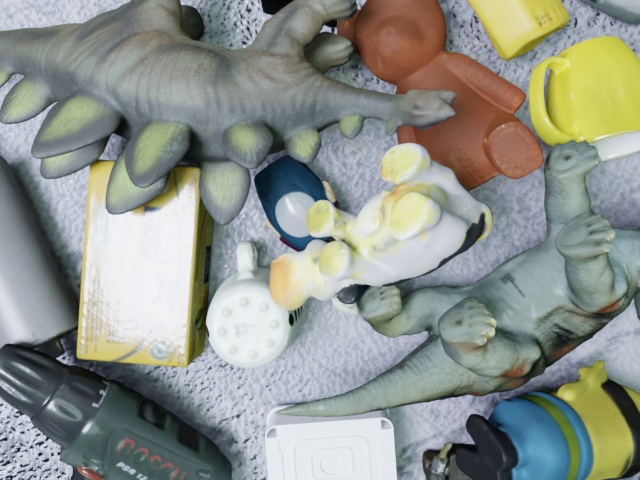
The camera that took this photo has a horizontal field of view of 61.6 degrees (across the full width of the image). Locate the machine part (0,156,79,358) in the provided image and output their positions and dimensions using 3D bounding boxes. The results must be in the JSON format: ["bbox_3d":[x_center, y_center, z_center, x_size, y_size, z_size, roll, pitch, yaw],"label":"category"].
[{"bbox_3d":[-0.279,0.016,0.469,0.079,0.079,0.243,-24,93,1],"label":"machine part"}]

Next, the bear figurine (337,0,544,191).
[{"bbox_3d":[0.088,-0.128,0.442,0.120,0.132,0.195,-28,99,29],"label":"bear figurine"}]

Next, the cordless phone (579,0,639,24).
[{"bbox_3d":[0.257,-0.261,0.409,0.147,0.184,0.088,29,87,-1],"label":"cordless phone"}]

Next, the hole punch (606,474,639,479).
[{"bbox_3d":[0.332,0.228,0.484,0.142,0.092,0.116,43,61,0],"label":"hole punch"}]

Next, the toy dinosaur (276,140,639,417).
[{"bbox_3d":[0.172,0.063,0.451,0.405,0.131,0.192,-33,127,15],"label":"toy dinosaur"}]

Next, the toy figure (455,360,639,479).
[{"bbox_3d":[0.204,0.168,0.451,0.180,0.082,0.089,-5,50,-29],"label":"toy figure"}]

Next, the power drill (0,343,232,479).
[{"bbox_3d":[-0.210,0.214,0.460,0.232,0.086,0.207,30,90,-20],"label":"power drill"}]

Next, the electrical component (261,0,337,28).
[{"bbox_3d":[-0.008,-0.258,0.475,0.075,0.048,0.119,9,92,-1],"label":"electrical component"}]

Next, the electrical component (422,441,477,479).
[{"bbox_3d":[0.139,0.219,0.493,0.102,0.045,0.078,9,91,-1],"label":"electrical component"}]

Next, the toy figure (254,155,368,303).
[{"bbox_3d":[-0.002,-0.001,0.482,0.064,0.058,0.154,-31,94,40],"label":"toy figure"}]

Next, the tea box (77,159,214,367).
[{"bbox_3d":[-0.149,0.019,0.473,0.098,0.068,0.169,6,92,1],"label":"tea box"}]

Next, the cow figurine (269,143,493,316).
[{"bbox_3d":[0.039,0.007,0.403,0.167,0.098,0.068,-34,52,36],"label":"cow figurine"}]

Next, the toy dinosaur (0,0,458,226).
[{"bbox_3d":[-0.135,-0.123,0.413,0.472,0.105,0.198,14,68,17],"label":"toy dinosaur"}]
